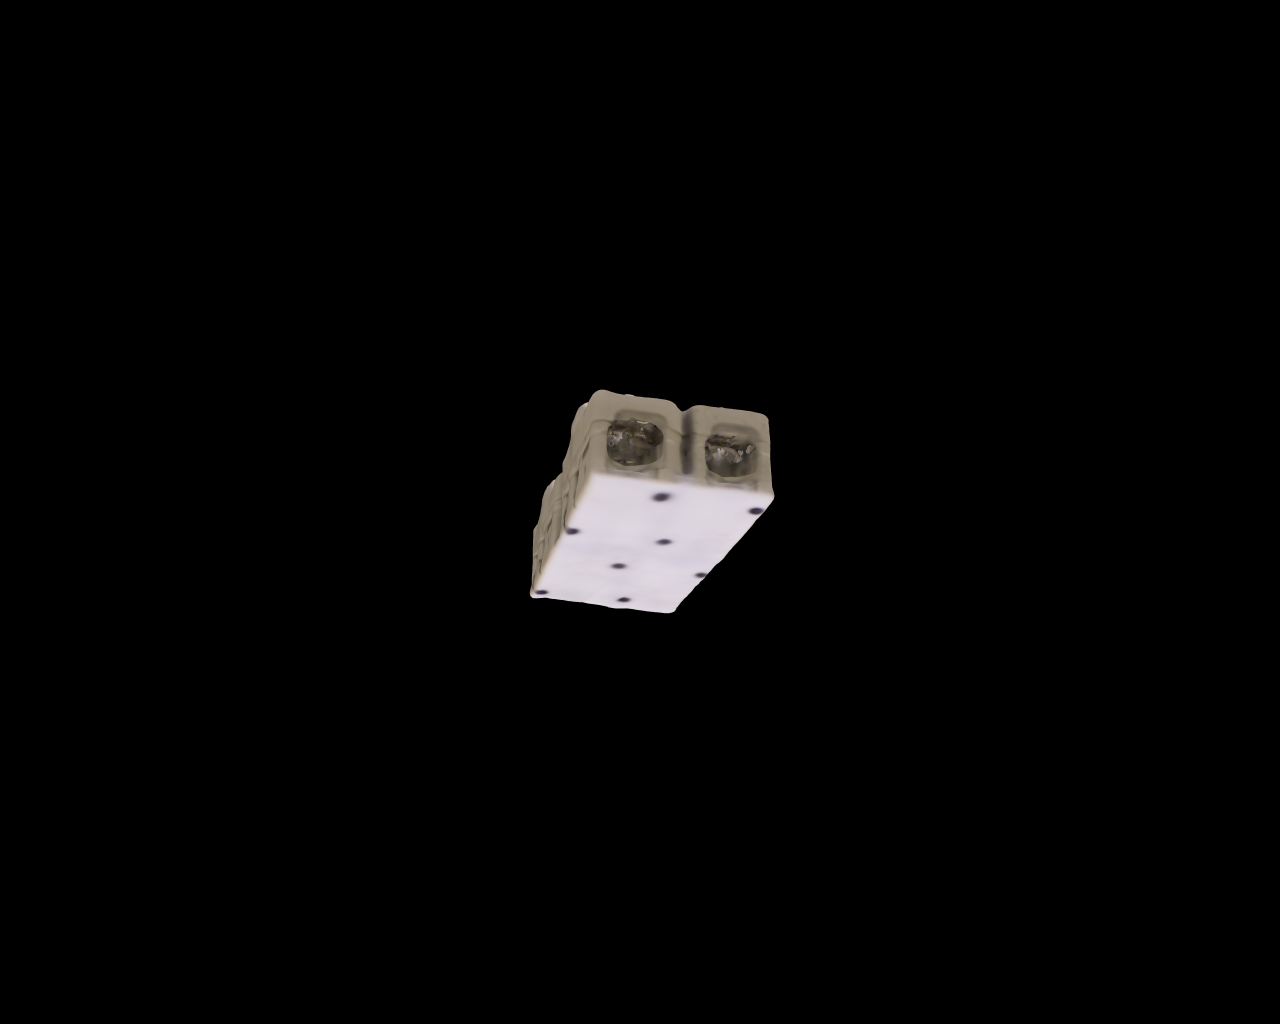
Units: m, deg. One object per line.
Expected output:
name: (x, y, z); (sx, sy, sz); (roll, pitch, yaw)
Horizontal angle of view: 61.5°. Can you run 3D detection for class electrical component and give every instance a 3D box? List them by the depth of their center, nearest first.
electrical component: (0.001, -0.003, 0.650); (0.105, 0.060, 0.186); (7, -27, -14)
